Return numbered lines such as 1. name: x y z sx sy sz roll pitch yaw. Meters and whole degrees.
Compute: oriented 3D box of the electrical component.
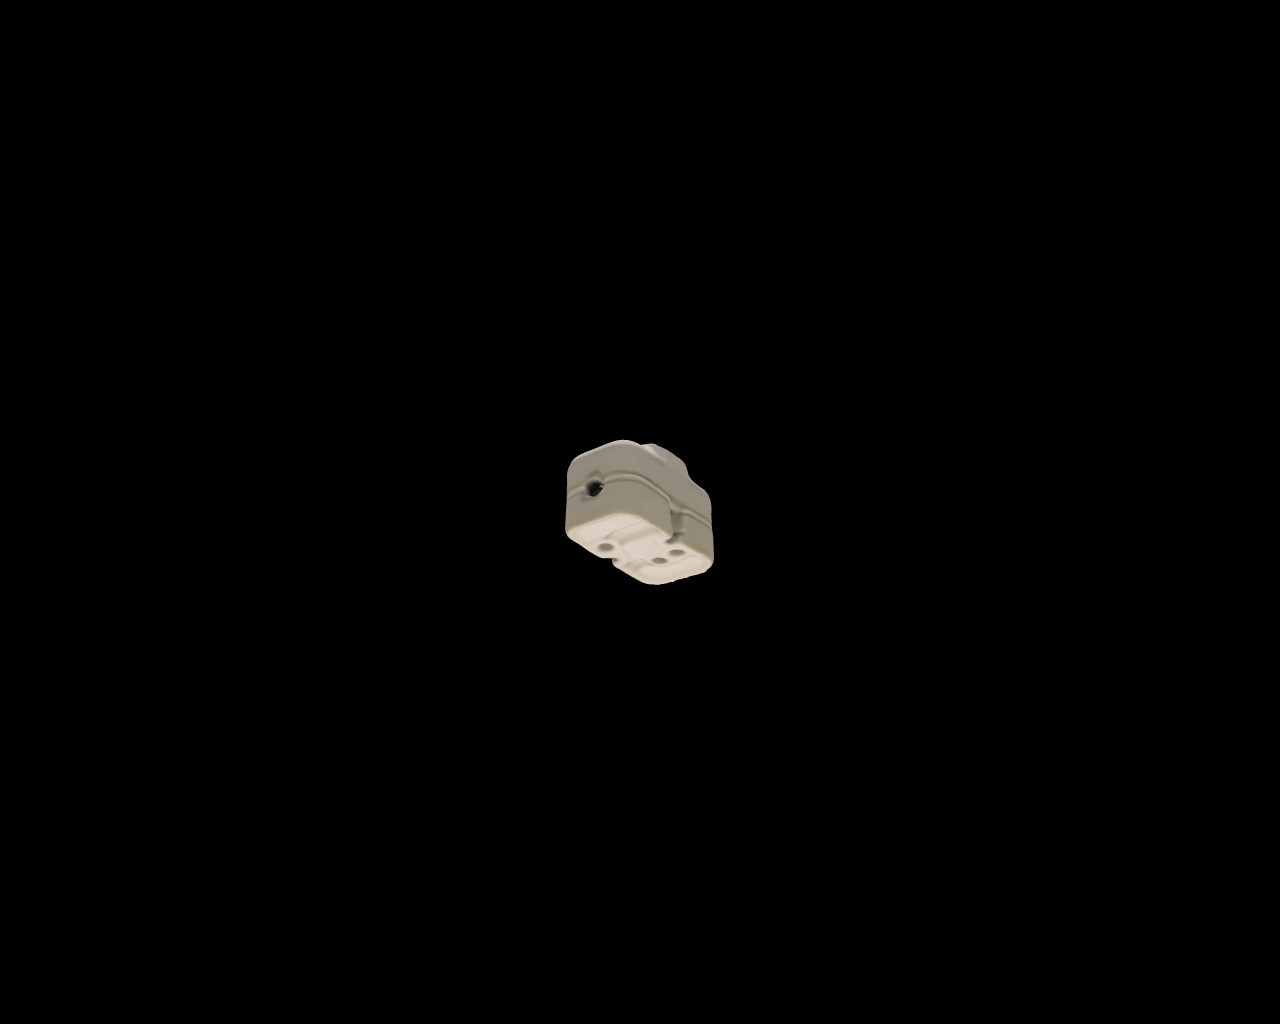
1. electrical component: 0.001 -0.003 0.650 0.053 0.059 0.095 -19 -34 31
